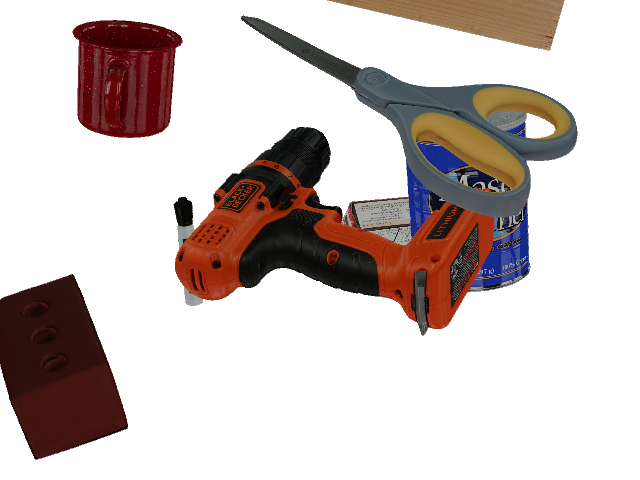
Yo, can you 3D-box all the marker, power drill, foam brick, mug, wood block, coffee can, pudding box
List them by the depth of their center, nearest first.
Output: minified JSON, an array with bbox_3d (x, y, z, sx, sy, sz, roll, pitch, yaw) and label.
[{"bbox_3d":[-0.143,0.068,0.576,0.053,0.051,0.078,-19,43,-15],"label":"foam brick"},{"bbox_3d":[0.019,-0.013,0.728,0.188,0.057,0.184,10,41,25],"label":"power drill"},{"bbox_3d":[0.083,-0.221,0.786,0.206,0.090,0.091,15,-27,8],"label":"wood block"},{"bbox_3d":[0.125,-0.040,0.908,0.103,0.140,0.103,-5,20,2],"label":"coffee can"},{"bbox_3d":[-0.169,-0.135,0.920,0.093,0.081,0.117,5,25,-5],"label":"mug"},{"bbox_3d":[0.075,-0.007,1.101,0.113,0.039,0.090,-8,-31,-20],"label":"pudding box"},{"bbox_3d":[-0.138,0.011,1.112,0.020,0.121,0.020,-2,26,1],"label":"marker"}]

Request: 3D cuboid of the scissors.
[{"bbox_3d":[0.048,-0.080,0.547,0.096,0.016,0.202,-22,48,-23],"label":"scissors"}]
